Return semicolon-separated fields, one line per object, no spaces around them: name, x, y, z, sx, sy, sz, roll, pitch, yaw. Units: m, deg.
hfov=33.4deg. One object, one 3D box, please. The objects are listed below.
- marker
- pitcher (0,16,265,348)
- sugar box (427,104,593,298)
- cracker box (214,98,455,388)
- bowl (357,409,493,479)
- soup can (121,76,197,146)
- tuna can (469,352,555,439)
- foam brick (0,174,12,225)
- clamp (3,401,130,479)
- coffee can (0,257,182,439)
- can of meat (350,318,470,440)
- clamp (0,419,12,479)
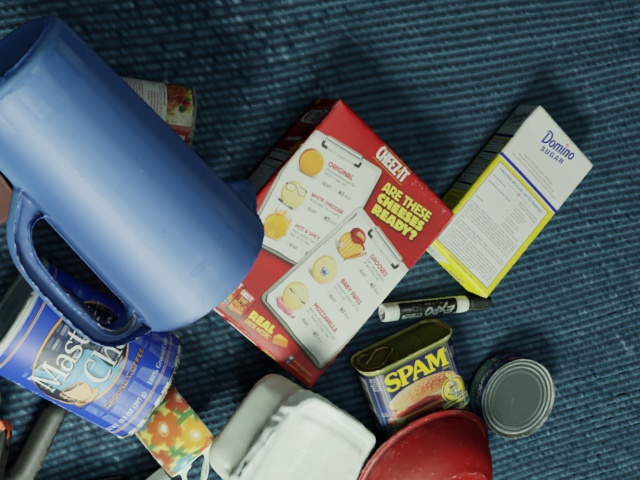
marker;0.117;0.067;1.069;0.121;0.020;0.020;-5;101;-19
pitcher;-0.169;-0.042;0.822;0.145;0.149;0.242;-25;124;24
sugar box;0.182;-0.040;1.060;0.093;0.048;0.176;44;80;-22
cracker box;-0.006;0.001;0.984;0.164;0.072;0.213;43;83;-23
bowl;0.114;0.246;1.050;0.161;0.055;0.162;-17;129;-22
soup can;-0.163;-0.105;0.907;0.102;0.069;0.068;6;97;-21
tuna can;0.198;0.161;1.108;0.086;0.034;0.086;-4;101;-20
foam brick;-0.289;-0.046;0.880;0.053;0.051;0.078;-35;110;-13
clamp;-0.264;0.218;0.943;0.171;0.039;0.120;-29;110;-17
coffee can;-0.204;0.093;0.909;0.140;0.103;0.103;33;87;-22
can of meat;0.091;0.139;1.053;0.102;0.057;0.084;-24;110;-14
clamp;-0.347;0.225;0.894;0.164;0.036;0.210;36;80;4
